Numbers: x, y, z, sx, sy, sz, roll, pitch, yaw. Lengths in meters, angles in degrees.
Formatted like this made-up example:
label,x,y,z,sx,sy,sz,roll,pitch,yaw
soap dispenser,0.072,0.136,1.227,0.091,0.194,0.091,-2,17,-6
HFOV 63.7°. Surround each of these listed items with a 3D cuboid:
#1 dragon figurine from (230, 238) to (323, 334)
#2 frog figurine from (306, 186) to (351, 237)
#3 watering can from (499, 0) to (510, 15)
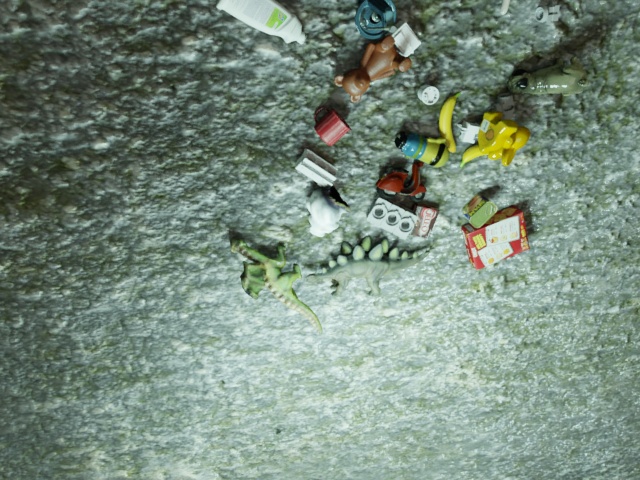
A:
label,x,y,z,sx,sy,sz,roll,pitch,yaw
dragon figurine,-0.160,0.145,1.644,0.244,0.416,0.120,-6,144,-52
frog figurine,0.005,-0.084,1.672,0.138,0.124,0.157,45,112,7
watering can,0.538,-0.832,1.429,0.223,0.106,0.343,22,109,-20
